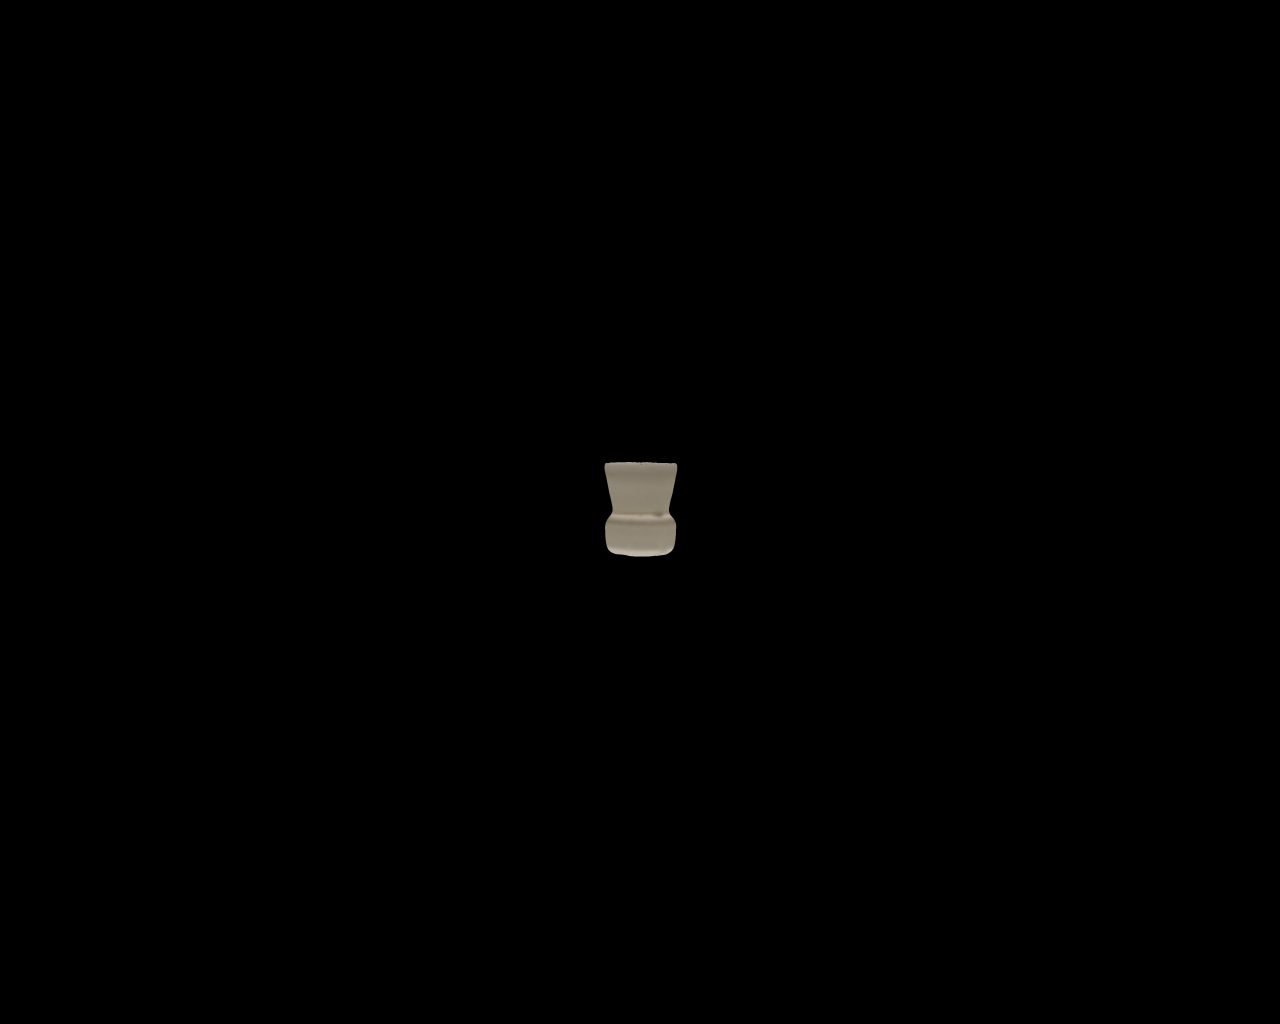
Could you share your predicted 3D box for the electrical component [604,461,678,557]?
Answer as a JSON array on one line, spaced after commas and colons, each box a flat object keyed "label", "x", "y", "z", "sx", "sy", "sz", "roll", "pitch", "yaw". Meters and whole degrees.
[{"label": "electrical component", "x": 0.001, "y": -0.003, "z": 0.650, "sx": 0.045, "sy": 0.055, "sz": 0.045, "roll": 0, "pitch": 4, "yaw": 0}]
